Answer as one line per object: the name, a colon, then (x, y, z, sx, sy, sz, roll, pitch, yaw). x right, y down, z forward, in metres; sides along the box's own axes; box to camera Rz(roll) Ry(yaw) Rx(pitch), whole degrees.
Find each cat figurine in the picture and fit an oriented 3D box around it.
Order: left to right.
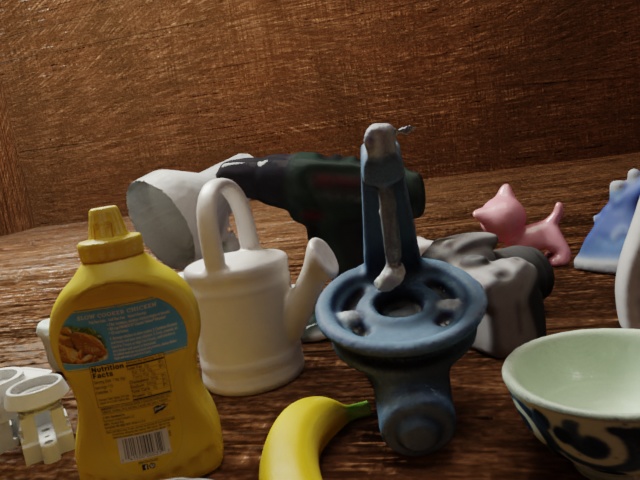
cat figurine: (0.283, -0.022, 0.812, 0.127, 0.118, 0.067, -6, 10, 12)

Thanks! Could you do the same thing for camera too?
camera: (0.180, 0.041, 0.584, 0.137, 0.101, 0.142, -12, 10, -22)

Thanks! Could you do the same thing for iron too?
iron: (0.437, -0.034, 0.682, 0.257, 0.141, 0.119, -3, 11, 31)

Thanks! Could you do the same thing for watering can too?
watering can: (-0.069, 0.036, 0.543, 0.173, 0.194, 0.101, -9, 10, -3)

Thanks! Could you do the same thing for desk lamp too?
desk lamp: (-0.128, 0.001, 0.740, 0.117, 0.213, 0.204, 1, 13, 42)

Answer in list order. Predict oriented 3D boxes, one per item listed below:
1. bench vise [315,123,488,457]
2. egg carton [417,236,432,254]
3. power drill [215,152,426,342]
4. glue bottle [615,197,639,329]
bench vise: (0.045, 0.023, 0.443, 0.121, 0.220, 0.207, -11, 10, -13)
egg carton: (0.096, 0.038, 0.764, 0.150, 0.069, 0.107, -11, 10, -14)
power drill: (0.006, 0.002, 0.636, 0.229, 0.208, 0.076, -6, 10, 12)
glue bottle: (0.304, -0.002, 0.512, 0.078, 0.173, 0.037, -6, 10, 13)
